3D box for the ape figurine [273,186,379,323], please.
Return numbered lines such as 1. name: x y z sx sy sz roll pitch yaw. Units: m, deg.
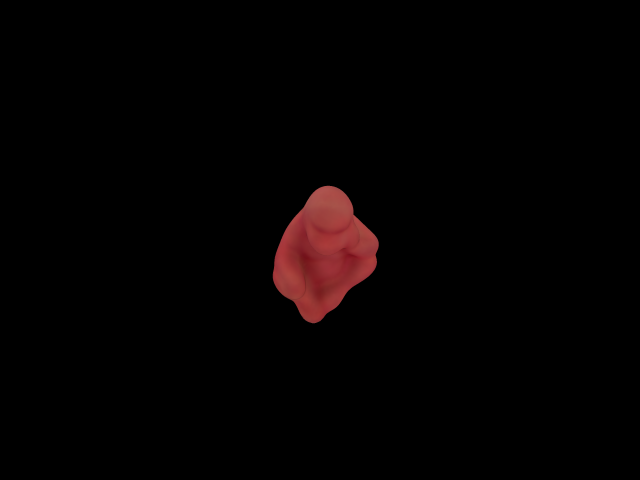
1. ape figurine: 0.004 0.001 0.400 0.078 0.092 0.076 -5 50 -4
